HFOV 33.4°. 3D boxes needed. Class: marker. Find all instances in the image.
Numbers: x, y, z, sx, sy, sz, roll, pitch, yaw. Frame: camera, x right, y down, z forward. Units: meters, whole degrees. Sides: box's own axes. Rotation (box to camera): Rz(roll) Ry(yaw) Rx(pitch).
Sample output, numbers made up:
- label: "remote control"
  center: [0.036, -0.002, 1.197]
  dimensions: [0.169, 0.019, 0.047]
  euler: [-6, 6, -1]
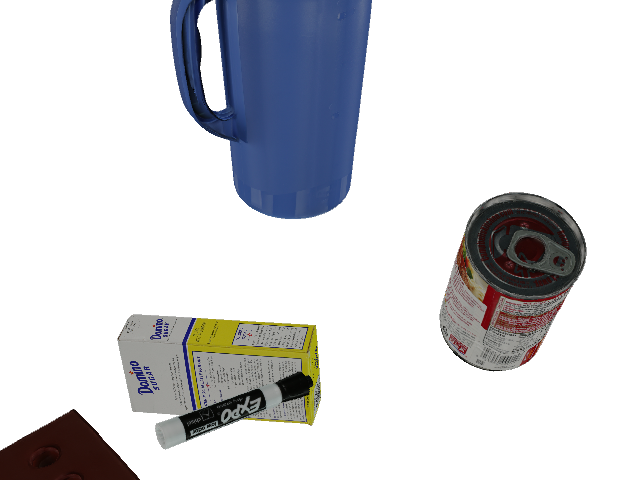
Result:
- label: "marker"
  center: [-0.059, 0.119, 0.761]
  dimensions: [0.120, 0.020, 0.020]
  euler: [-17, 8, -26]

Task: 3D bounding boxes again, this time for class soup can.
- label: "soup can"
  center: [0.111, 0.028, 0.631]
  dimensions: [0.068, 0.068, 0.102]
  euler: [0, -31, -3]

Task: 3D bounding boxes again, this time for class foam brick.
- label: "foam brick"
  center: [-0.112, 0.128, 0.493]
  dimensions: [0.052, 0.051, 0.078]
  euler: [-29, 43, -29]

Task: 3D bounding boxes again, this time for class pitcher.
- label: "pitcher"
  center: [-0.033, -0.138, 0.905]
  dimensions: [0.149, 0.243, 0.145]
  euler: [10, 40, 10]

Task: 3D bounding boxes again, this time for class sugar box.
- label: "sugar box"
  center: [-0.091, 0.118, 0.979]
  dimensions: [0.176, 0.093, 0.048]
  euler: [5, 36, 11]
